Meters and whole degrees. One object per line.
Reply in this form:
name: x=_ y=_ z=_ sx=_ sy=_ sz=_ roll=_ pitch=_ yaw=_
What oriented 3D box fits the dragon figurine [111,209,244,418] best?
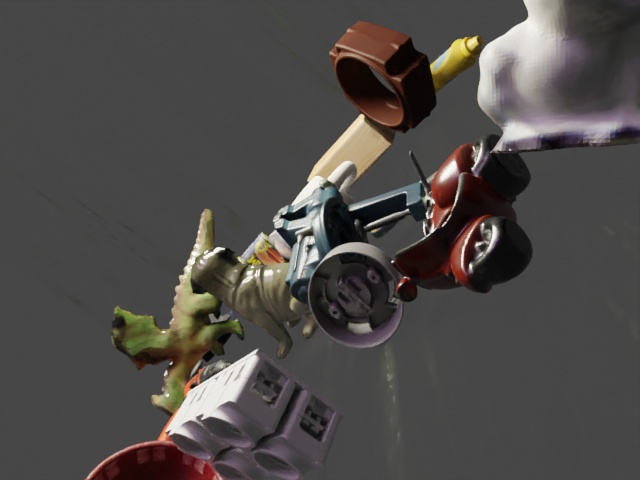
dragon figurine: x=-0.293 y=0.154 z=1.037 sx=0.244 sy=0.410 sz=0.121 roll=-11 pitch=0 yaw=-37

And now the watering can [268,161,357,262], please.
watering can: x=0.003 y=-0.052 z=1.025 sx=0.224 sy=0.104 sz=0.347 roll=-54 pitch=-3 yaw=1

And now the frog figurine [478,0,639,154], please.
frog figurine: x=0.192 y=-0.152 z=0.398 sx=0.137 sy=0.158 sz=0.124 roll=3 pitch=13 yaw=38
